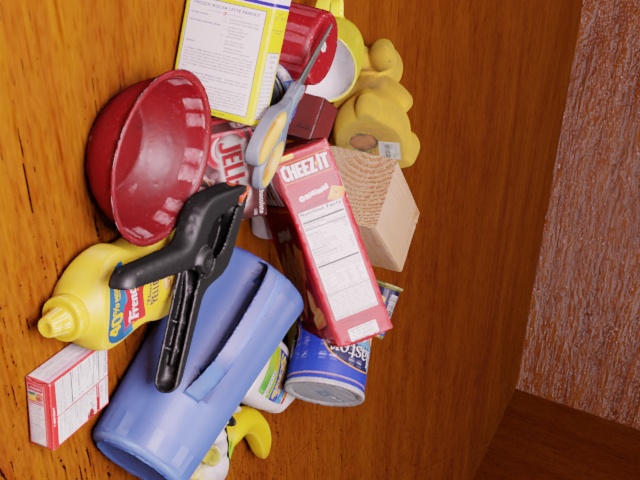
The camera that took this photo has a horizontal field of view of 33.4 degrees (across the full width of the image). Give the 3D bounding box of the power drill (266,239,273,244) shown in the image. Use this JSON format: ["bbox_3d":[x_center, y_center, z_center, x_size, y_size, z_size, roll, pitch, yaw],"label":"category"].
[{"bbox_3d":[-0.016,-0.017,1.390,0.187,0.057,0.184,24,80,-73],"label":"power drill"}]

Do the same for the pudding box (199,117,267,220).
[{"bbox_3d":[-0.101,-0.069,1.075,0.090,0.039,0.113,-14,132,-18],"label":"pudding box"}]

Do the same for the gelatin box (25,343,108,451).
[{"bbox_3d":[-0.230,0.137,0.979,0.089,0.030,0.073,-43,143,-54],"label":"gelatin box"}]

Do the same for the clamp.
[{"bbox_3d":[-0.123,0.017,0.987,0.164,0.036,0.209,72,36,-53],"label":"clamp"}]

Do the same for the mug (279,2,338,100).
[{"bbox_3d":[-0.034,-0.202,1.147,0.093,0.082,0.117,-26,130,-64],"label":"mug"}]

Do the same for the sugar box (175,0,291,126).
[{"bbox_3d":[-0.081,-0.204,1.005,0.048,0.093,0.176,-19,125,-71],"label":"sugar box"}]

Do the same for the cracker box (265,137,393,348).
[{"bbox_3d":[-0.008,0.001,1.163,0.164,0.072,0.214,-168,-123,-76],"label":"cracker box"}]

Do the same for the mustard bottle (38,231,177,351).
[{"bbox_3d":[-0.190,0.047,0.971,0.191,0.058,0.096,-33,134,-60],"label":"mustard bottle"}]

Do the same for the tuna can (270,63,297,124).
[{"bbox_3d":[-0.067,-0.146,1.101,0.033,0.086,0.086,-29,133,-65],"label":"tuna can"}]

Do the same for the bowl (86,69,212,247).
[{"bbox_3d":[-0.160,-0.078,0.951,0.161,0.055,0.162,-52,152,-45],"label":"bowl"}]

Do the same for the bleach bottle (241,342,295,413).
[{"bbox_3d":[-0.070,0.169,1.389,0.250,0.068,0.102,47,60,-70],"label":"bleach bottle"}]

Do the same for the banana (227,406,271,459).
[{"bbox_3d":[-0.098,0.255,1.413,0.197,0.037,0.069,40,65,-73],"label":"banana"}]

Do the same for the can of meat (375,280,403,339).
[{"bbox_3d":[0.064,0.096,1.629,0.084,0.102,0.057,-70,159,-2],"label":"can of meat"}]

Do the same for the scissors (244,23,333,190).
[{"bbox_3d":[-0.030,-0.127,1.060,0.096,0.016,0.201,100,15,-44],"label":"scissors"}]

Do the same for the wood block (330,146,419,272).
[{"bbox_3d":[0.060,-0.036,1.360,0.206,0.090,0.091,51,54,-70],"label":"wood block"}]

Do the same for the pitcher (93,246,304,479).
[{"bbox_3d":[-0.124,0.128,1.101,0.242,0.145,0.149,-60,151,-26],"label":"pitcher"}]

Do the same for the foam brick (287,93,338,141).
[{"bbox_3d":[-0.029,-0.142,1.219,0.053,0.078,0.051,-71,161,-2],"label":"foam brick"}]

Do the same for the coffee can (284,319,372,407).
[{"bbox_3d":[0.016,0.132,1.374,0.102,0.103,0.140,64,32,-62],"label":"coffee can"}]
